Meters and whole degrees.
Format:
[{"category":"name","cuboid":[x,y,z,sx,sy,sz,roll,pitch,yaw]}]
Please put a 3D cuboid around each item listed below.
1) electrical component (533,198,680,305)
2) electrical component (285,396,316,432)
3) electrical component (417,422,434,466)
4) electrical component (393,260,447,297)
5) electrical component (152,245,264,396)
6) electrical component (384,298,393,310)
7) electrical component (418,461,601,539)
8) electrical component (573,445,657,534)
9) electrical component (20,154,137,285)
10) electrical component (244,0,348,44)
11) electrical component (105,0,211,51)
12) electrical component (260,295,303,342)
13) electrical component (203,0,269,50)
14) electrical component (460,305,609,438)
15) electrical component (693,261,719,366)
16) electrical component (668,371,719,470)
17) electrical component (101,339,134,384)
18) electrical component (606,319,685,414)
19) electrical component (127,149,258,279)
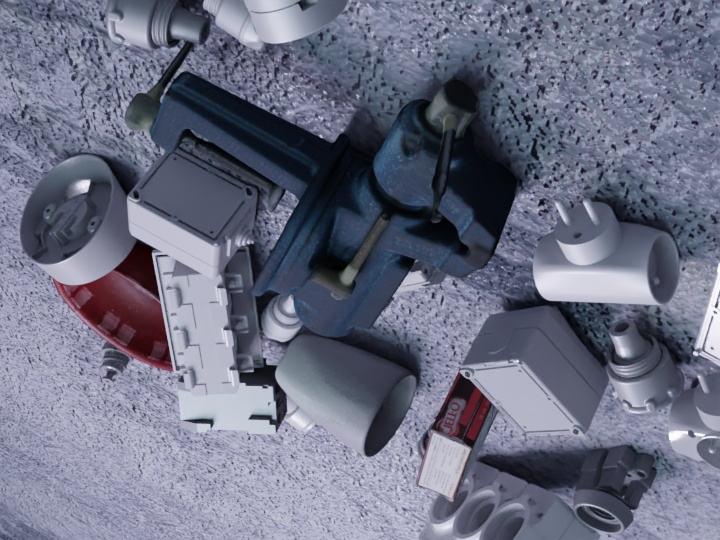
[{"category":"electrical component","cuboid":[0.142,-0.014,0.647,0.077,0.043,0.079,1,137,41]},{"category":"electrical component","cuboid":[-0.063,0.121,1.020,0.055,0.045,0.045,39,149,-11]},{"category":"electrical component","cuboid":[0.072,0.158,0.953,0.043,0.043,0.062,18,145,23]},{"category":"electrical component","cuboid":[0.034,-0.003,0.764,0.046,0.040,0.040,-11,128,41]},{"category":"electrical component","cuboid":[-0.127,0.041,0.899,0.079,0.063,0.121,-4,121,0]},{"category":"electrical component","cuboid":[0.000,0.000,0.797,0.040,0.040,0.078,14,144,27]},{"category":"electrical component","cuboid":[0.120,0.225,0.917,0.062,0.089,0.150,43,167,-16]},{"category":"electrical component","cuboid":[0.198,0.174,0.850,0.048,0.055,0.066,42,148,-15]},{"category":"electrical component","cuboid":[-0.237,-0.039,0.904,0.099,0.099,0.064,10,149,32]},{"category":"electrical component","cuboid":[-0.041,-0.160,0.595,0.055,0.055,0.047,6,137,37]},{"category":"electrical component","cuboid":[-0.127,-0.160,0.683,0.062,0.048,0.048,19,147,8]},{"category":"electrical component","cuboid":[-0.062,0.035,0.909,0.035,0.035,0.061,34,146,-2]},{"category":"electrical component","cuboid":[-0.077,-0.161,0.645,0.061,0.035,0.035,34,149,2]},{"category":"electrical component","cuboid":[0.130,0.075,0.765,0.096,0.061,0.062,47,146,-22]},{"category":"electrical component","cuboid":[0.232,0.023,0.595,0.062,0.061,0.096,32,146,28]},{"category":"electrical component","cuboid":[0.243,0.094,0.707,0.077,0.044,0.079,3,138,39]},{"category":"electrical component","cuboid":[-0.246,0.080,1.101,0.040,0.078,0.040,10,147,7]},{"category":"electrical component","cuboid":[0.185,0.061,0.715,0.048,0.048,0.062,-2,128,43]},{"category":"electrical component","cuboid":[-0.124,-0.039,0.832,0.096,0.061,0.061,28,149,7]}]
